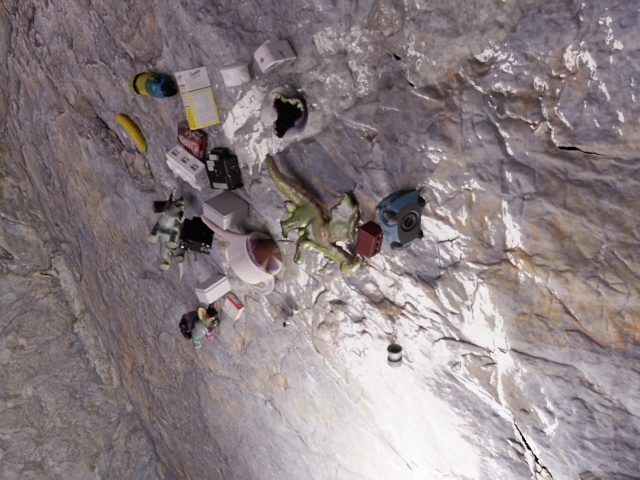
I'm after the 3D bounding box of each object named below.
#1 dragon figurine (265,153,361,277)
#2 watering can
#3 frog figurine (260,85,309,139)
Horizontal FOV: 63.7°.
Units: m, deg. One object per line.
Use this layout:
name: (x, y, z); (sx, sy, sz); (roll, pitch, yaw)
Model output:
dragon figurine: (0.004, -0.072, 1.428); (0.241, 0.124, 0.406); (-14, 105, 29)
watering can: (-0.253, 0.031, 1.695); (0.221, 0.106, 0.346); (-28, 100, 48)
frog figurine: (-0.097, -0.339, 1.372); (0.136, 0.123, 0.161); (64, 175, -18)
